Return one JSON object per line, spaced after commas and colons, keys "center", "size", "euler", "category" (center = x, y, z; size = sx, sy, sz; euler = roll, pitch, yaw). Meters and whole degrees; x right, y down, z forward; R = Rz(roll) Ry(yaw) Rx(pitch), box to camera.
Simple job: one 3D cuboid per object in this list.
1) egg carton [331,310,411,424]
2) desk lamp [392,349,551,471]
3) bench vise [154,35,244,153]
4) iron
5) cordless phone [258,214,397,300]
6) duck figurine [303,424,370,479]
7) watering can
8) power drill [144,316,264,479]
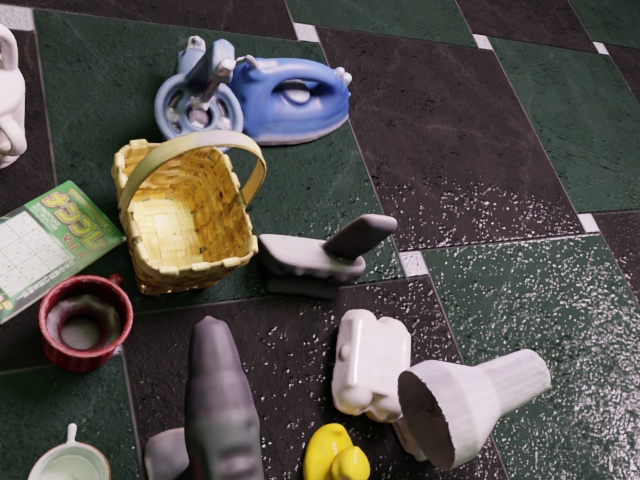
{"center": [0.068, 0.170, 0.780], "size": [0.107, 0.069, 0.150], "euler": [19, 55, -18], "category": "egg carton"}
{"center": [0.172, 0.206, 0.724], "size": [0.204, 0.213, 0.118], "euler": [-12, 69, -33], "category": "desk lamp"}
{"center": [-0.170, -0.210, 0.774], "size": [0.122, 0.219, 0.207], "euler": [-13, 70, -33], "category": "bench vise"}
{"center": [-0.035, -0.238, 0.914], "size": [0.259, 0.141, 0.118], "euler": [-8, 67, -32], "category": "iron"}
{"center": [0.007, 0.003, 0.770], "size": [0.148, 0.184, 0.094], "euler": [5, 61, -26], "category": "cordless phone"}
{"center": [0.028, 0.272, 0.689], "size": [0.078, 0.086, 0.104], "euler": [9, 59, -24], "category": "duck figurine"}
{"center": [-0.395, -0.175, 0.647], "size": [0.173, 0.193, 0.101], "euler": [31, 53, -9], "category": "watering can"}
{"center": [-0.114, 0.215, 0.566], "size": [0.076, 0.208, 0.229], "euler": [-4, 65, -30], "category": "power drill"}
